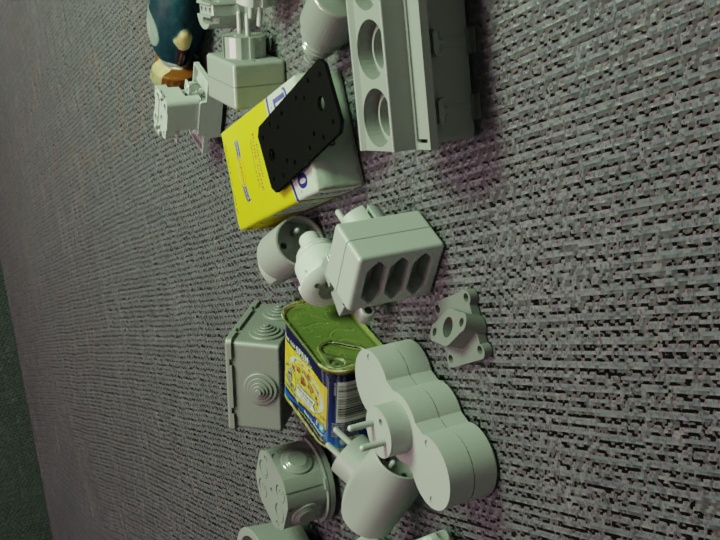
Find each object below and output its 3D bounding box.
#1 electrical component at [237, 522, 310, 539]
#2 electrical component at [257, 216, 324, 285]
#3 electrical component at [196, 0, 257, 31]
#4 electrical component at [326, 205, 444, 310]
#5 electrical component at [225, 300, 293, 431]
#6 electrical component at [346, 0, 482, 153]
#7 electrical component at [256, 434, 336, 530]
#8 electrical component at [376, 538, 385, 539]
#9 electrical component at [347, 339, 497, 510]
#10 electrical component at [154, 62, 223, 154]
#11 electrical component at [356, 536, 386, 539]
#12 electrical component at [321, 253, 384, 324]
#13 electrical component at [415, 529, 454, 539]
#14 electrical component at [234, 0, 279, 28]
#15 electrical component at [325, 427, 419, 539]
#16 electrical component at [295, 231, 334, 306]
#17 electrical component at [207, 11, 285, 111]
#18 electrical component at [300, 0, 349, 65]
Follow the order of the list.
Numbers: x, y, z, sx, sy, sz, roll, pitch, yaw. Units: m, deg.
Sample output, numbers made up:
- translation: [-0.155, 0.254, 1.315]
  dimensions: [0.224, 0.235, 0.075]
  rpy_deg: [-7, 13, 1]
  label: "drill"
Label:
- translation: [-0.071, 0.293, 1.036]
  dimensions: [0.108, 0.060, 0.108]
  rpy_deg: [35, 130, 56]
  label: "electrical component"
- translation: [-0.065, -0.015, 0.923]
  dimensions: [0.081, 0.043, 0.043]
  rpy_deg: [-30, 73, 63]
  label: "electrical component"
- translation: [-0.115, -0.229, 0.939]
  dimensions: [0.040, 0.046, 0.040]
  rpy_deg: [33, 129, 55]
  label: "electrical component"
- translation: [0.008, -0.019, 0.744]
  dimensions: [0.076, 0.066, 0.047]
  rpy_deg: [57, 146, 39]
  label: "electrical component"
- translation: [-0.080, 0.084, 0.943]
  dimensions: [0.099, 0.048, 0.099]
  rpy_deg: [-61, -27, -65]
  label: "electrical component"
- translation: [0.032, -0.136, 0.654]
  dimensions: [0.079, 0.063, 0.121]
  rpy_deg: [15, 113, 62]
  label: "electrical component"
- translation: [-0.058, 0.194, 0.982]
  dimensions: [0.080, 0.051, 0.080]
  rpy_deg: [35, 131, 55]
  label: "electrical component"
- translation: [0.033, 0.248, 0.812]
  dimensions: [0.061, 0.061, 0.096]
  rpy_deg: [128, 135, -58]
  label: "electrical component"
- translation: [0.028, 0.108, 0.744]
  dimensions: [0.138, 0.074, 0.052]
  rpy_deg: [54, 145, 42]
  label: "electrical component"
- translation: [-0.169, -0.158, 1.058]
  dimensions: [0.042, 0.064, 0.081]
  rpy_deg: [53, 143, 42]
  label: "electrical component"
- translation: [0.005, 0.247, 0.892]
  dimensions: [0.035, 0.035, 0.061]
  rpy_deg: [58, 150, 37]
  label: "electrical component"
- translation: [0.000, 0.000, 0.795]
  dimensions: [0.055, 0.048, 0.066]
  rpy_deg: [118, 135, -63]
  label: "electrical component"
- translation: [0.059, 0.220, 0.771]
  dimensions: [0.061, 0.035, 0.035]
  rpy_deg: [69, 153, 14]
  label: "electrical component"
- translation: [-0.083, -0.236, 0.869]
  dimensions: [0.065, 0.047, 0.076]
  rpy_deg: [49, 142, 46]
  label: "electrical component"
- translation: [0.005, 0.151, 0.813]
  dimensions: [0.079, 0.043, 0.077]
  rpy_deg: [40, 131, 19]
  label: "electrical component"
- translation: [-0.032, -0.005, 0.860]
  dimensions: [0.062, 0.048, 0.048]
  rpy_deg: [-116, 29, -42]
  label: "electrical component"
- translation: [-0.099, -0.182, 0.922]
  dimensions: [0.066, 0.047, 0.076]
  rpy_deg: [34, 130, 56]
  label: "electrical component"
- translation: [-0.024, -0.177, 0.779]
  dimensions: [0.040, 0.040, 0.078]
  rpy_deg: [68, 152, 21]
  label: "electrical component"
